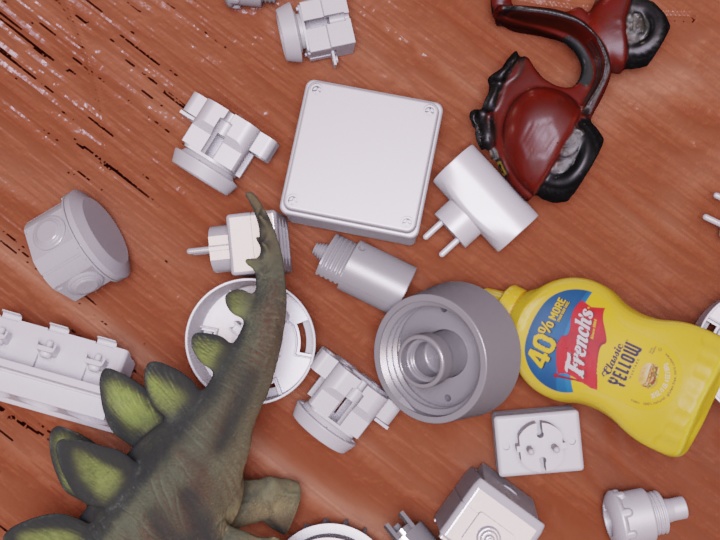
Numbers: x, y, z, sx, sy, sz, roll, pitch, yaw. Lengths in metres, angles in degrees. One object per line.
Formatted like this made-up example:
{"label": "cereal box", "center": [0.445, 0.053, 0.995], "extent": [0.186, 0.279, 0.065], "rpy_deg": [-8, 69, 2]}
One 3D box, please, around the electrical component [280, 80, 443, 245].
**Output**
{"label": "electrical component", "center": [0.002, -0.083, 0.847], "extent": [0.109, 0.056, 0.108], "rpy_deg": [11, 82, 4]}

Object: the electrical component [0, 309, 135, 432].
{"label": "electrical component", "center": [-0.248, 0.080, 0.861], "extent": [0.121, 0.078, 0.063], "rpy_deg": [15, 68, 4]}

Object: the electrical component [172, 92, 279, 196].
{"label": "electrical component", "center": [-0.113, -0.097, 0.859], "extent": [0.078, 0.058, 0.057], "rpy_deg": [32, 88, 3]}

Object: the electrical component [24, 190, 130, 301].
{"label": "electrical component", "center": [-0.223, -0.019, 0.855], "extent": [0.051, 0.080, 0.080], "rpy_deg": [-29, 88, 8]}

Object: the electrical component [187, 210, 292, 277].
{"label": "electrical component", "center": [-0.098, -0.018, 0.852], "extent": [0.077, 0.066, 0.047], "rpy_deg": [-6, 88, 4]}

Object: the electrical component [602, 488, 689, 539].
{"label": "electrical component", "center": [0.224, 0.191, 0.841], "extent": [0.062, 0.048, 0.048], "rpy_deg": [-11, 89, -3]}

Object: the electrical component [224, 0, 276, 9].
{"label": "electrical component", "center": [-0.079, -0.233, 0.866], "extent": [0.062, 0.048, 0.048], "rpy_deg": [5, 90, -3]}

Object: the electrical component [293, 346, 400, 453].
{"label": "electrical component", "center": [-0.015, 0.107, 0.850], "extent": [0.078, 0.058, 0.057], "rpy_deg": [37, 92, -7]}

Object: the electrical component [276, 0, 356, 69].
{"label": "electrical component", "center": [-0.036, -0.193, 0.862], "extent": [0.055, 0.048, 0.066], "rpy_deg": [-13, 88, -4]}

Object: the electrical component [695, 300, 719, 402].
{"label": "electrical component", "center": [0.306, 0.064, 0.827], "extent": [0.099, 0.064, 0.099], "rpy_deg": [0, 89, 3]}

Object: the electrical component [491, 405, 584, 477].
{"label": "electrical component", "center": [0.138, 0.134, 0.830], "extent": [0.066, 0.077, 0.047], "rpy_deg": [-5, 89, 3]}

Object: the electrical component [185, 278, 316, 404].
{"label": "electrical component", "center": [-0.083, 0.056, 0.851], "extent": [0.099, 0.064, 0.099], "rpy_deg": [0, 89, 4]}

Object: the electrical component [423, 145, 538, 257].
{"label": "electrical component", "center": [0.086, -0.045, 0.852], "extent": [0.079, 0.043, 0.077], "rpy_deg": [-43, 87, 2]}

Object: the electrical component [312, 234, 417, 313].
{"label": "electrical component", "center": [0.000, 0.000, 0.857], "extent": [0.081, 0.043, 0.043], "rpy_deg": [26, 91, 4]}

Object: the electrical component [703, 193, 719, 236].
{"label": "electrical component", "center": [0.308, -0.033, 0.838], "extent": [0.079, 0.043, 0.077], "rpy_deg": [26, 91, 3]}

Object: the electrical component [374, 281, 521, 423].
{"label": "electrical component", "center": [0.061, 0.065, 0.821], "extent": [0.108, 0.060, 0.108], "rpy_deg": [4, 98, 34]}

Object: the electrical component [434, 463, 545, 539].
{"label": "electrical component", "center": [0.100, 0.191, 0.822], "extent": [0.062, 0.096, 0.061], "rpy_deg": [36, 87, 3]}
